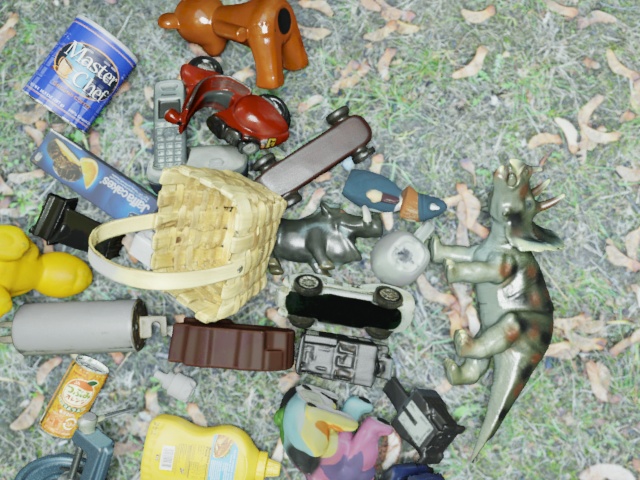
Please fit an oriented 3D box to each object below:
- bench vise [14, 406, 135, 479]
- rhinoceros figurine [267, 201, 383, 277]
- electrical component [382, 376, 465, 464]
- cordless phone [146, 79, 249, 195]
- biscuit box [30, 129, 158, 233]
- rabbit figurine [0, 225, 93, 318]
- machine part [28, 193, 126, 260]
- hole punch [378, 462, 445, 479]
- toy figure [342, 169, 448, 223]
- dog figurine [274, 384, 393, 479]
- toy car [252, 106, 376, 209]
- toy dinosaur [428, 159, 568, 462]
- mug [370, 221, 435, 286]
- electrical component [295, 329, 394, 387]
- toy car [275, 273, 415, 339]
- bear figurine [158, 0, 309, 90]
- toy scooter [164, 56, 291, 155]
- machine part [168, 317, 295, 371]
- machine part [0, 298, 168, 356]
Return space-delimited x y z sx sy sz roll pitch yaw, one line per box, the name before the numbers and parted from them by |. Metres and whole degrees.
bench vise | -0.320 0.346 0.721 0.224 0.129 0.240 27 106 23
rhinoceros figurine | -0.002 -0.002 0.796 0.190 0.073 0.112 -4 71 4
electrical component | 0.140 0.249 0.766 0.047 0.119 0.074 18 107 -37
cordless phone | -0.182 -0.154 0.805 0.147 0.088 0.184 -5 80 0
biscuit box | -0.326 -0.083 0.805 0.203 0.063 0.059 33 87 4
rabbit figurine | -0.418 0.050 0.758 0.162 0.173 0.122 -3 81 44
machine part | -0.364 -0.016 0.811 0.139 0.039 0.084 25 80 4
hole punch | 0.125 0.366 0.716 0.092 0.142 0.115 24 90 45
toy figure | 0.112 -0.062 0.803 0.155 0.057 0.064 20 49 2
dog figurine | 0.005 0.325 0.734 0.191 0.109 0.219 19 89 -24
toy car | -0.011 -0.121 0.814 0.202 0.053 0.089 -35 94 -7
toy dinosaur | 0.268 0.095 0.766 0.192 0.131 0.404 -7 90 0
mug | 0.127 0.018 0.772 0.109 0.107 0.081 -43 87 -2
electrical component | 0.034 0.164 0.754 0.134 0.115 0.058 9 87 3
toy car | 0.035 0.093 0.777 0.202 0.056 0.073 9 120 -3
bear figurine | -0.133 -0.306 0.814 0.196 0.120 0.131 6 129 25
toy scooter | -0.137 -0.176 0.751 0.184 0.075 0.135 35 49 1
machine part | -0.116 0.140 0.731 0.179 0.179 0.056 5 84 0
machine part | -0.343 0.125 0.777 0.243 0.079 0.079 -3 84 1
